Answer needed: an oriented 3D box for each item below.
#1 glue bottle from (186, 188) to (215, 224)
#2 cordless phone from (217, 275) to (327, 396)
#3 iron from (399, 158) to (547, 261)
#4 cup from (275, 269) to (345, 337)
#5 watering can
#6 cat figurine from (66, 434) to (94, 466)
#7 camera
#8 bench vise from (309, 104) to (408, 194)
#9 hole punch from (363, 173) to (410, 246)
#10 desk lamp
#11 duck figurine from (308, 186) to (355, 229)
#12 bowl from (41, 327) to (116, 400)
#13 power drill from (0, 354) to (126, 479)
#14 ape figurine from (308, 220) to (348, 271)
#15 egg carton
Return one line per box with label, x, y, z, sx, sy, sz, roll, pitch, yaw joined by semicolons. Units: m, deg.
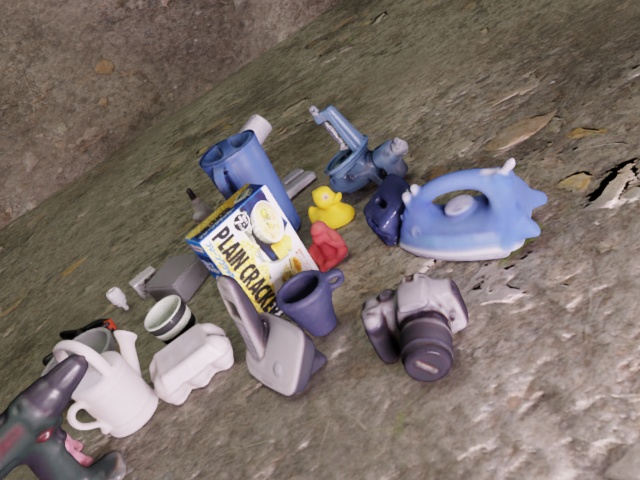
glue bottle;-0.261;-0.050;1.335;0.037;0.173;0.078;-7;37;37
cordless phone;-0.086;0.137;0.866;0.147;0.185;0.094;10;48;50
iron;0.218;-0.052;0.921;0.257;0.142;0.119;-8;36;35
cup;-0.001;0.103;0.933;0.117;0.095;0.091;-30;29;3
watering can;-0.371;0.232;0.976;0.100;0.194;0.173;-22;30;16
cat figurine;-0.438;0.346;0.941;0.127;0.118;0.067;8;47;49
camera;0.125;0.121;0.781;0.143;0.101;0.137;-19;31;20
bench vise;0.081;-0.206;1.209;0.207;0.220;0.121;-17;32;24
hole punch;0.130;-0.058;1.065;0.101;0.091;0.108;-32;29;-2
desk lamp;-0.151;-0.183;1.398;0.203;0.214;0.117;-41;30;-18
duck figurine;0.013;-0.073;1.205;0.104;0.086;0.077;-6;37;37
bowl;-0.471;0.260;1.150;0.167;0.075;0.167;-23;30;14
power drill;-0.396;0.308;0.866;0.230;0.209;0.075;-39;30;-14
ape figurine;0.010;0.004;1.081;0.077;0.092;0.076;-6;38;38
egg carton;-0.224;0.212;0.999;0.150;0.069;0.107;-37;29;-10
